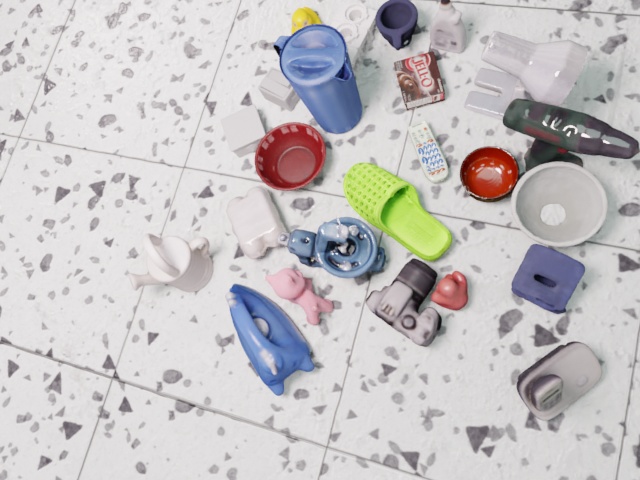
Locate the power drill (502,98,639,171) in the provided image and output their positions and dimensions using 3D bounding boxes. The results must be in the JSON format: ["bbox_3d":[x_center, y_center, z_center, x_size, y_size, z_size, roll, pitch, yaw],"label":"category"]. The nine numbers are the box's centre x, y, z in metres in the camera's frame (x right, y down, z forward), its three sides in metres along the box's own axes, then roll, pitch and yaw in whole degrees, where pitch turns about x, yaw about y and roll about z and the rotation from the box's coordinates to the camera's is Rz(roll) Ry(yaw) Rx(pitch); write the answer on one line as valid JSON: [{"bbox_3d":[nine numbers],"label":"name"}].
[{"bbox_3d":[0.444,-0.173,1.044,0.229,0.209,0.076,29,83,20],"label":"power drill"}]

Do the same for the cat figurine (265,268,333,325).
[{"bbox_3d":[-0.044,0.104,1.139,0.127,0.118,0.067,42,88,21],"label":"cat figurine"}]

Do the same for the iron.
[{"bbox_3d":[-0.128,0.174,1.127,0.118,0.142,0.258,-39,69,1],"label":"iron"}]

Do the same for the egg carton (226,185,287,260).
[{"bbox_3d":[-0.137,-0.038,1.229,0.107,0.069,0.150,-29,70,5],"label":"egg carton"}]

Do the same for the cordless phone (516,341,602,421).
[{"bbox_3d":[0.403,0.231,0.952,0.147,0.185,0.094,-41,69,0],"label":"cordless phone"}]

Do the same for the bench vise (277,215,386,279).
[{"bbox_3d":[0.011,0.015,1.095,0.207,0.220,0.121,-9,72,12],"label":"bench vise"}]

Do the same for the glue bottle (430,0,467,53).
[{"bbox_3d":[0.264,-0.456,1.190,0.078,0.173,0.037,22,81,19],"label":"glue bottle"}]

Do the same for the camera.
[{"bbox_3d":[0.176,0.111,1.089,0.143,0.101,0.137,33,85,20],"label":"camera"}]

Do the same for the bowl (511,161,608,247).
[{"bbox_3d":[0.447,-0.059,1.083,0.167,0.075,0.167,-4,74,13],"label":"bowl"}]

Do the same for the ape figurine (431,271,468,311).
[{"bbox_3d":[0.245,0.094,1.081,0.077,0.092,0.076,-26,70,6],"label":"ape figurine"}]

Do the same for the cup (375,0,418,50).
[{"bbox_3d":[0.173,-0.453,1.255,0.091,0.095,0.118,-4,73,13],"label":"cup"}]

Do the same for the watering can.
[{"bbox_3d":[-0.311,0.048,1.182,0.100,0.194,0.173,35,85,21],"label":"watering can"}]

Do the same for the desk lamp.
[{"bbox_3d":[0.385,-0.310,1.096,0.202,0.214,0.118,21,80,19],"label":"desk lamp"}]

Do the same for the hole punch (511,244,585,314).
[{"bbox_3d":[0.414,0.073,1.045,0.108,0.091,0.101,26,82,20],"label":"hole punch"}]

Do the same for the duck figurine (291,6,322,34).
[{"bbox_3d":[-0.038,-0.502,1.327,0.077,0.086,0.104,-2,74,14],"label":"duck figurine"}]
